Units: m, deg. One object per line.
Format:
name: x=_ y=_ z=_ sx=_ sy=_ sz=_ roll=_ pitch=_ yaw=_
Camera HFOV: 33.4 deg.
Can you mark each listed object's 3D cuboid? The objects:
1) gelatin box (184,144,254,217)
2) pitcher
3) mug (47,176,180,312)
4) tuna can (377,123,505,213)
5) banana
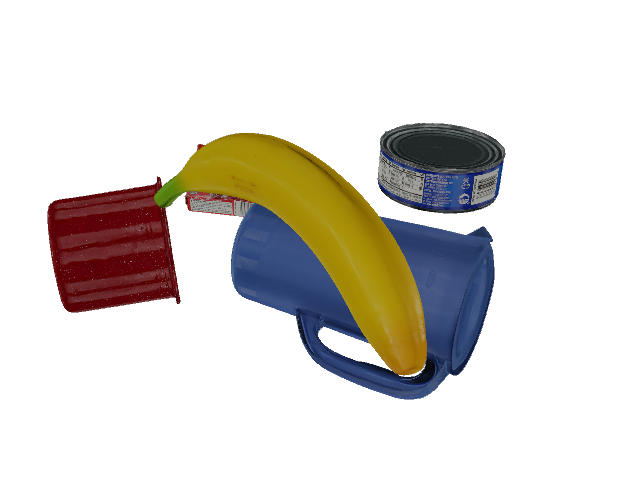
gelatin box: x=-0.091 y=-0.063 z=1.118 sx=0.089 sy=0.073 sz=0.030 roll=6 pitch=-37 yaw=3
pitcher: x=0.037 y=0.043 z=1.026 sx=0.243 sy=0.145 sz=0.149 roll=15 pitch=20 yaw=19
mug: x=-0.150 y=0.003 z=0.775 sx=0.081 sy=0.093 sz=0.117 roll=-9 pitch=18 yaw=-8
tuna can: x=0.083 y=-0.051 z=0.736 sx=0.086 sy=0.034 sz=0.086 roll=3 pitch=26 yaw=-2
banana: x=-0.009 y=-0.008 z=0.555 sx=0.198 sy=0.070 sz=0.037 roll=34 pitch=24 yaw=35
